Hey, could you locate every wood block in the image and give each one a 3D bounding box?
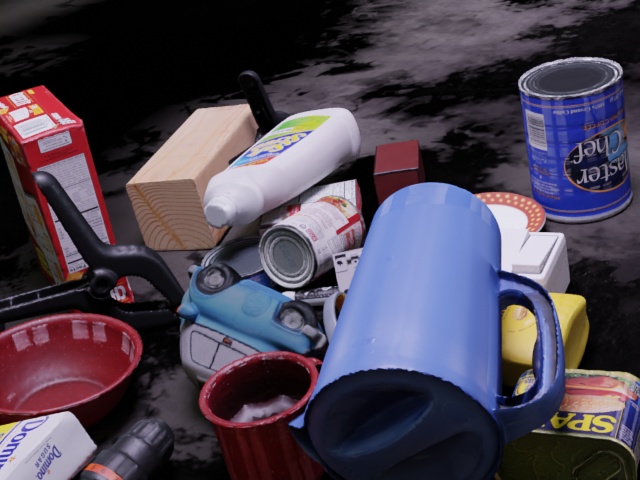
[{"bbox_3d":[-0.138,-0.078,1.274,0.090,0.091,0.205,-3,30,21],"label":"wood block"}]

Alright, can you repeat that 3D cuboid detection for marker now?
[{"bbox_3d":[-0.005,0.056,1.041,0.121,0.020,0.020,-6,28,14],"label":"marker"}]

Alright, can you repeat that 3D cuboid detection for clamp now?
[{"bbox_3d":[-0.063,-0.116,1.292,0.039,0.171,0.120,7,73,28],"label":"clamp"},{"bbox_3d":[-0.215,0.028,1.032,0.209,0.165,0.036,14,19,-25],"label":"clamp"}]

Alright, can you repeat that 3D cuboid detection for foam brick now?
[{"bbox_3d":[0.090,-0.072,1.203,0.051,0.053,0.078,-8,27,10],"label":"foam brick"}]

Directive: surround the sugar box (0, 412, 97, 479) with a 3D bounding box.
[{"bbox_3d":[-0.265,0.186,0.831,0.177,0.048,0.093,-20,19,37],"label":"sugar box"}]

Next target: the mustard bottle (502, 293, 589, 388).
[{"bbox_3d":[0.122,0.078,0.904,0.192,0.058,0.096,4,37,30],"label":"mustard bottle"}]

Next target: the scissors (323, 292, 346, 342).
[{"bbox_3d":[0.031,0.124,0.849,0.016,0.096,0.201,-29,37,20],"label":"scissors"}]

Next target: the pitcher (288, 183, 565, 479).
[{"bbox_3d":[0.084,0.063,0.785,0.149,0.145,0.242,26,39,-7],"label":"pitcher"}]

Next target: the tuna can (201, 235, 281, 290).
[{"bbox_3d":[-0.078,0.031,1.105,0.086,0.034,0.086,-11,28,5],"label":"tuna can"}]

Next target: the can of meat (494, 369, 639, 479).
[{"bbox_3d":[0.182,0.138,0.769,0.102,0.057,0.083,1,28,25],"label":"can of meat"}]

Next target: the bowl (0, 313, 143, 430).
[{"bbox_3d":[-0.236,0.129,0.957,0.162,0.055,0.162,-4,27,2],"label":"bowl"}]

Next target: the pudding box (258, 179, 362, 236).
[{"bbox_3d":[-0.009,-0.026,1.177,0.113,0.039,0.090,-8,25,6],"label":"pudding box"}]

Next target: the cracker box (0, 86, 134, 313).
[{"bbox_3d":[-0.272,-0.039,1.127,0.072,0.214,0.164,-22,29,-20],"label":"cracker box"}]

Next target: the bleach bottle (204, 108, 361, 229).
[{"bbox_3d":[-0.047,-0.074,1.170,0.103,0.068,0.250,-4,22,27],"label":"bleach bottle"}]

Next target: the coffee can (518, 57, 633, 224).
[{"bbox_3d":[0.261,-0.102,1.089,0.103,0.140,0.103,-10,28,5],"label":"coffee can"}]

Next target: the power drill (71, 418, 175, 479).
[{"bbox_3d":[-0.114,0.206,0.771,0.188,0.057,0.184,3,35,34],"label":"power drill"}]

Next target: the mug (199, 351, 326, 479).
[{"bbox_3d":[-0.031,0.139,0.830,0.093,0.081,0.117,10,36,38],"label":"mug"}]

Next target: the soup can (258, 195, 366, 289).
[{"bbox_3d":[-0.007,0.001,1.072,0.069,0.068,0.102,5,21,31],"label":"soup can"}]
